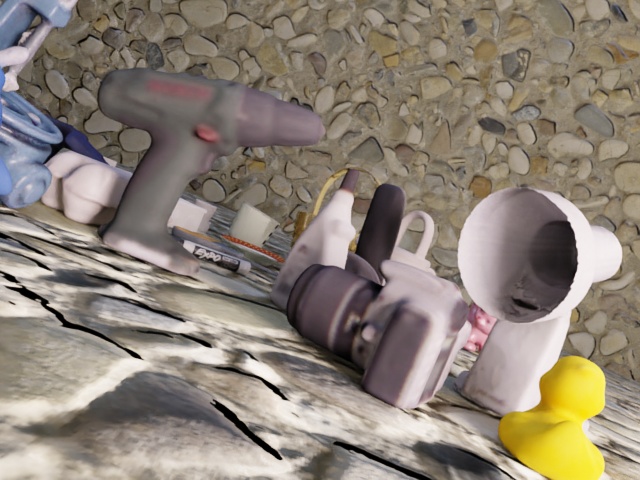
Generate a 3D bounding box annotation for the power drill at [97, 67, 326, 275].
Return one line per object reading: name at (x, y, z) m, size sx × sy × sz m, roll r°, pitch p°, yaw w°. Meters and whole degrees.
power drill at (-0.134, -0.075, 0.602) m, size 0.229 × 0.208 × 0.075 m, roll 23°, pitch 1°, yaw -2°

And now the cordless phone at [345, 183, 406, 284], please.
cordless phone at (0.042, 0.008, 0.766) m, size 0.094 × 0.185 × 0.147 m, roll 21°, pitch 2°, yaw -46°

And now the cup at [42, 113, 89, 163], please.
cup at (-0.426, -0.144, 0.881) m, size 0.118 × 0.095 × 0.091 m, roll 23°, pitch 1°, yaw -10°

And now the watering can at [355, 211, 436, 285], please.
watering can at (0.138, 0.037, 1.009) m, size 0.100 × 0.194 × 0.174 m, roll 24°, pitch 2°, yaw 40°

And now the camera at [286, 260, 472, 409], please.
camera at (0.052, 0.065, 0.492) m, size 0.136 × 0.101 × 0.144 m, roll 23°, pitch 2°, yaw 23°

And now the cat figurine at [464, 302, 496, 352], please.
cat figurine at (0.296, 0.144, 1.027) m, size 0.067 × 0.118 × 0.127 m, roll 23°, pitch 1°, yaw -11°

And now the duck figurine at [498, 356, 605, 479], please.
duck figurine at (0.186, 0.131, 0.435) m, size 0.077 × 0.086 × 0.105 m, roll 23°, pitch 1°, yaw 18°

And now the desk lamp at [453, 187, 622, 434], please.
desk lamp at (0.213, 0.070, 0.561) m, size 0.204 × 0.213 × 0.117 m, roll 22°, pitch 2°, yaw -43°

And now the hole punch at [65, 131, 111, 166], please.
hole punch at (-0.317, -0.094, 0.803) m, size 0.101 × 0.091 × 0.108 m, roll 22°, pitch 1°, yaw -18°

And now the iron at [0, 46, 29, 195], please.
iron at (-0.337, -0.119, 0.384) m, size 0.118 × 0.141 × 0.259 m, roll 24°, pitch 2°, yaw 43°

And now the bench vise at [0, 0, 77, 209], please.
bench vise at (-0.330, -0.163, 0.542) m, size 0.208 × 0.220 × 0.121 m, roll 23°, pitch 1°, yaw -11°

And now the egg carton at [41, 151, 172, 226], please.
egg carton at (-0.254, -0.053, 0.691) m, size 0.107 × 0.069 × 0.151 m, roll 24°, pitch 2°, yaw 30°

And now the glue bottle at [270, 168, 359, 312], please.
glue bottle at (0.006, 0.002, 0.628) m, size 0.037 × 0.173 × 0.077 m, roll 22°, pitch 2°, yaw -42°
